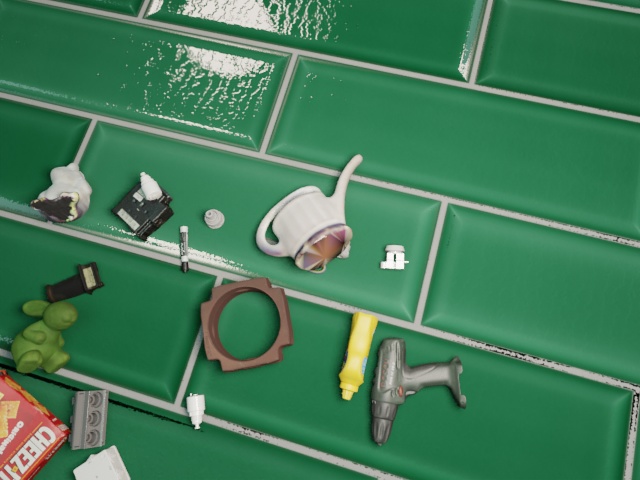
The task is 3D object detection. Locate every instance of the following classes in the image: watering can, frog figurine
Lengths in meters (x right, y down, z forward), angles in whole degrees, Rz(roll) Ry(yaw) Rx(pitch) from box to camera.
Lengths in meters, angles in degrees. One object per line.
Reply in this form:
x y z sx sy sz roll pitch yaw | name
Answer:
0.004 -0.063 1.258 0.348 0.102 0.228 -35 52 -2 | watering can
-0.676 -0.124 1.367 0.137 0.120 0.163 -27 38 6 | frog figurine
